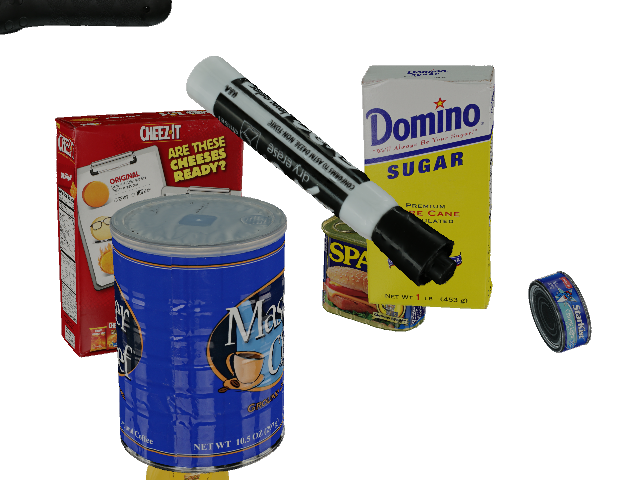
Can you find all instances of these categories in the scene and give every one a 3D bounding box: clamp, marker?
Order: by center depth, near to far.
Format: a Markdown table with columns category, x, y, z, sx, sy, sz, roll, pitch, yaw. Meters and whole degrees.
| category | x | y | z | sx | sy | sz | roll | pitch | yaw |
| --- | --- | --- | --- | --- | --- | --- | --- | --- | --- |
| marker | -0.001 | -0.025 | 0.372 | 0.121 | 0.020 | 0.020 | 40 | 18 | 23 |
| clamp | -0.177 | -0.140 | 0.602 | 0.171 | 0.039 | 0.120 | -7 | 23 | -14 |

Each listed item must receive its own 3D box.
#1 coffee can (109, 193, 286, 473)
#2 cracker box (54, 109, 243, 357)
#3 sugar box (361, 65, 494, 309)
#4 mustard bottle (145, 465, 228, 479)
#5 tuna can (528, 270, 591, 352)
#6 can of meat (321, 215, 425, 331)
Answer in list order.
| category | x | y | z | sx | sy | sz | roll | pitch | yaw |
| --- | --- | --- | --- | --- | --- | --- | --- | --- | --- |
| coffee can | -0.072 | 0.052 | 0.641 | 0.103 | 0.140 | 0.103 | 1 | 19 | 0 |
| cracker box | -0.160 | -0.011 | 1.000 | 0.163 | 0.214 | 0.072 | -7 | 18 | -30 |
| sugar box | 0.080 | -0.038 | 0.782 | 0.093 | 0.176 | 0.048 | 1 | 25 | 12 |
| mustard bottle | -0.152 | 0.214 | 1.242 | 0.096 | 0.192 | 0.058 | 0 | 15 | -16 |
| tuna can | 0.262 | 0.079 | 1.174 | 0.033 | 0.086 | 0.086 | -17 | 3 | -9 |
| can of meat | 0.050 | 0.029 | 0.974 | 0.102 | 0.084 | 0.057 | 16 | 28 | 28 |
